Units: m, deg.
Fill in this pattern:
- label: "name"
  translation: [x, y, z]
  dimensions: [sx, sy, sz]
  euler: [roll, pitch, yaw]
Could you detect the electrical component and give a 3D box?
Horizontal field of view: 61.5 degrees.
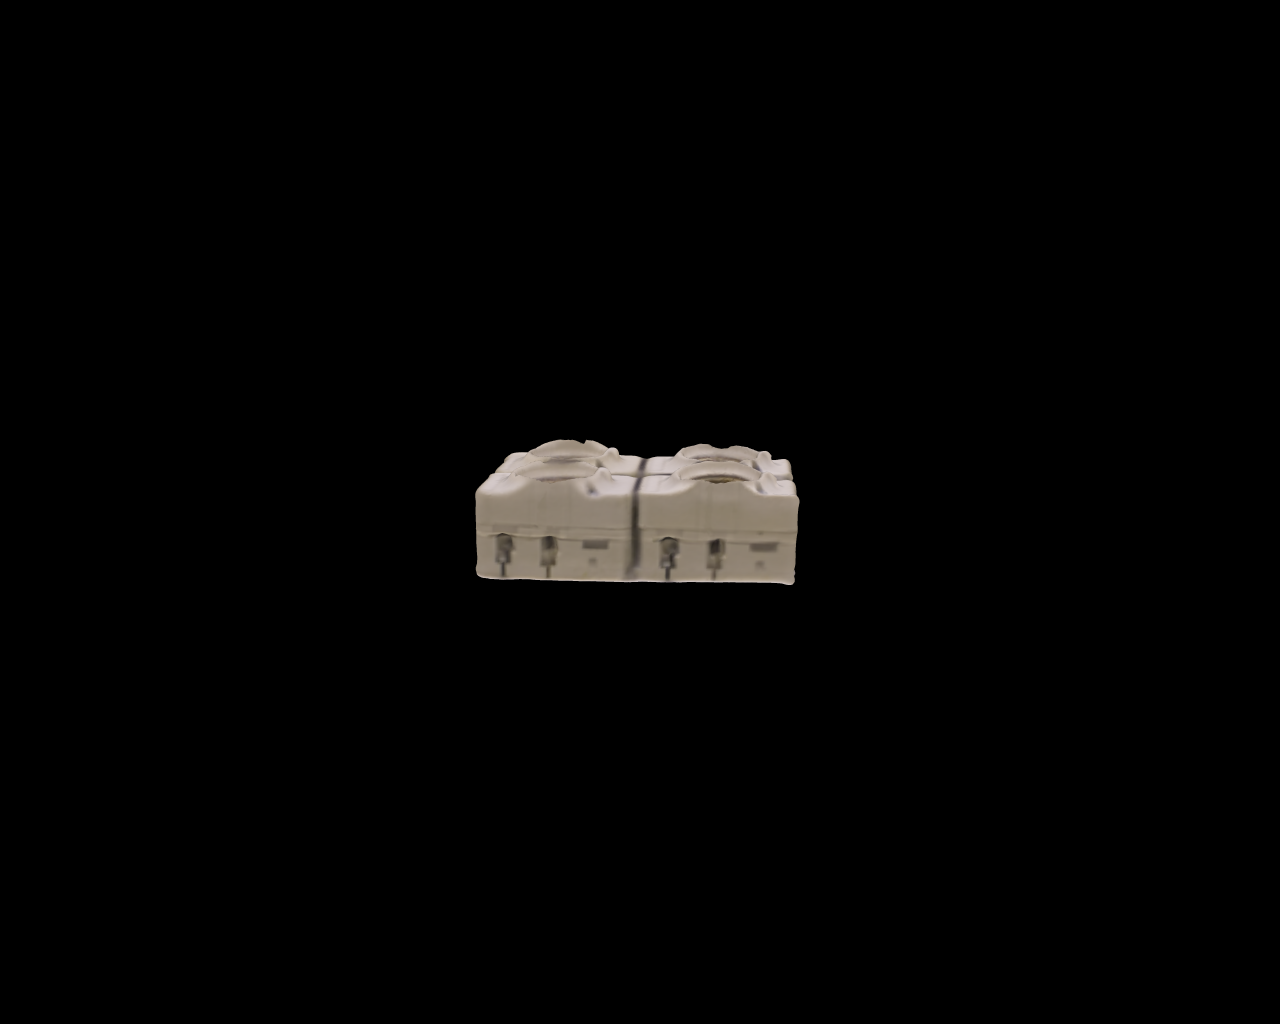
- label: "electrical component"
  translation: [0.001, -0.003, 0.650]
  dimensions: [0.186, 0.060, 0.105]
  euler: [1, 16, 5]
